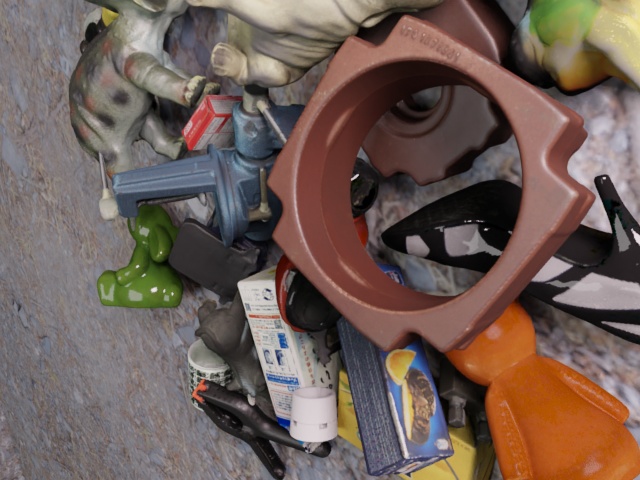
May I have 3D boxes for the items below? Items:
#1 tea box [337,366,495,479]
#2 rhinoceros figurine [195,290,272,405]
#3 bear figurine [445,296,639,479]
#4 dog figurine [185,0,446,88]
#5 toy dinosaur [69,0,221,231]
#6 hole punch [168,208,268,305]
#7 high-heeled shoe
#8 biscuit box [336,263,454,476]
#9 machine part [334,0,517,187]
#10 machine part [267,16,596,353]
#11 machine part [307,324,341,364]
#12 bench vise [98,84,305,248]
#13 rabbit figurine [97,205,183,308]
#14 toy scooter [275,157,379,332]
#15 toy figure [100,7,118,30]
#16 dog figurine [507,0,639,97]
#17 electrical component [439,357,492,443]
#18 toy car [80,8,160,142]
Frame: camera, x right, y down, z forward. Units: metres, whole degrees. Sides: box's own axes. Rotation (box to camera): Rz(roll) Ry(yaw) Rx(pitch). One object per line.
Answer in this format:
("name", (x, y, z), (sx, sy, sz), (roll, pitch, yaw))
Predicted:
("tea box", (0.103, 0.202, 0.590), (0.170, 0.068, 0.098), (19, 119, 37))
("rhinoceros figurine", (-0.096, 0.151, 0.727), (0.073, 0.112, 0.190), (-19, 132, 11))
("bear figurine", (0.167, 0.135, 0.466), (0.196, 0.120, 0.131), (53, 159, 34))
("dog figurine", (0.014, -0.180, 0.429), (0.191, 0.172, 0.121), (9, 81, 11))
("toy dinosaur", (-0.252, -0.180, 0.686), (0.192, 0.131, 0.404), (37, 122, -5))
("hole punch", (-0.129, 0.010, 0.739), (0.116, 0.092, 0.142), (36, 132, -2))
("high-heeled shoe", (0.169, 0.026, 0.452), (0.249, 0.086, 0.145), (-11, 112, 52))
("biscuit box", (0.065, 0.120, 0.534), (0.063, 0.059, 0.203), (-49, 42, 44))
("machine part", (0.089, -0.136, 0.470), (0.180, 0.056, 0.179), (19, 120, 37))
("machine part", (0.072, -0.037, 0.396), (0.202, 0.087, 0.201), (44, 115, 27))
("machine part", (0.000, 0.069, 0.629), (0.039, 0.084, 0.138), (-13, 89, 22))
("bench vise", (-0.120, -0.068, 0.586), (0.223, 0.241, 0.129), (105, 152, -63))
("rabbit figurine", (-0.274, 0.021, 0.857), (0.159, 0.121, 0.170), (1, 92, 41))
("toy scooter", (-0.001, -0.002, 0.561), (0.183, 0.075, 0.135), (-70, 21, 8))
("toy figure", (-0.251, -0.324, 0.711), (0.089, 0.082, 0.180), (55, 147, 40))
("dog figurine", (0.183, -0.195, 0.320), (0.191, 0.108, 0.219), (-26, 92, 44))
("electrical component", (0.146, 0.144, 0.525), (0.063, 0.094, 0.021), (31, 133, -17))
("toy car", (-0.299, -0.246, 0.809), (0.073, 0.056, 0.201), (-22, 92, 41))
